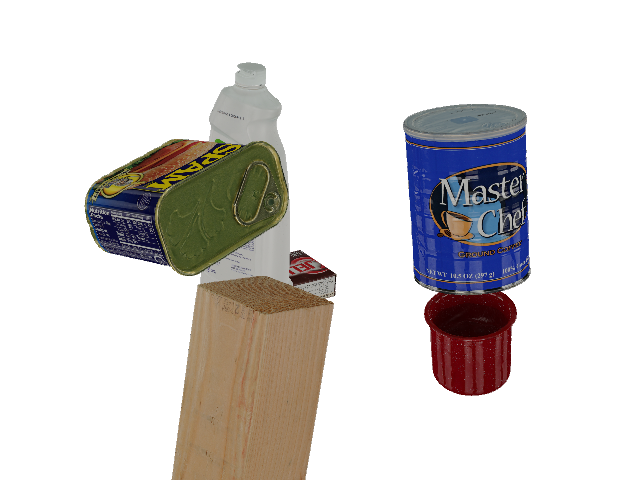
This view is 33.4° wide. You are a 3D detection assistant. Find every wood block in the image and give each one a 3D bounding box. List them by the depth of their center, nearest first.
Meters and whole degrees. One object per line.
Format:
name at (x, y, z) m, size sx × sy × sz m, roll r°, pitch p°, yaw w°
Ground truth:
wood block at (-0.063, 0.145, 0.955) m, size 0.090 × 0.206 × 0.090 m, roll 19°, pitch 17°, yaw 38°

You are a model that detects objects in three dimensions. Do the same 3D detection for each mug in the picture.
mug at (0.160, 0.099, 1.108) m, size 0.093 × 0.081 × 0.117 m, roll 11°, pitch 36°, yaw 24°

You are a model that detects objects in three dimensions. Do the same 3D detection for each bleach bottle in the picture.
bleach bottle at (-0.072, -0.058, 1.116) m, size 0.103 × 0.251 × 0.068 m, roll 17°, pitch 27°, yaw 24°

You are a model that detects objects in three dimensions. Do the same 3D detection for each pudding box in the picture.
pudding box at (-0.049, 0.054, 1.411) m, size 0.113 × 0.039 × 0.090 m, roll -15°, pitch 27°, yaw -29°

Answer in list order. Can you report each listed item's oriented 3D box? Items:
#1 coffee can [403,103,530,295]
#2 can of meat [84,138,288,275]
coffee can at (0.126, -0.037, 0.914) m, size 0.103 × 0.140 × 0.103 m, roll -5°, pitch 19°, yaw 2°
can of meat at (-0.086, -0.025, 0.673) m, size 0.084 × 0.057 × 0.101 m, roll 9°, pitch 33°, yaw 44°
